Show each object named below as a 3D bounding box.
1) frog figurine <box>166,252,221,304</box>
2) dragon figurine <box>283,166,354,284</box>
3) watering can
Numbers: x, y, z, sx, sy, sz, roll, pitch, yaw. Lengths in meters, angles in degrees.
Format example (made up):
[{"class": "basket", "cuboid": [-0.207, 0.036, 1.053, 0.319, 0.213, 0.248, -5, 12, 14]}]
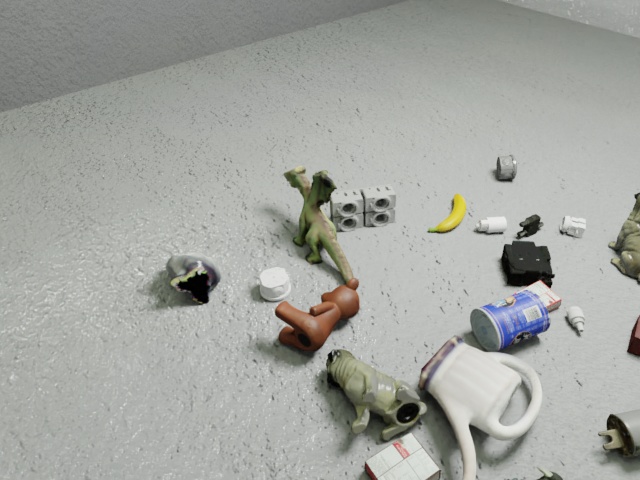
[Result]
[{"class": "frog figurine", "cuboid": [-0.333, 0.073, 1.346, 0.137, 0.121, 0.162, 16, 21, -29]}, {"class": "dragon figurine", "cuboid": [0.004, -0.070, 1.400, 0.123, 0.237, 0.417, -17, 39, -23]}, {"class": "watering can", "cuboid": [0.291, 0.314, 1.006, 0.226, 0.101, 0.352, 29, 41, 32]}]
